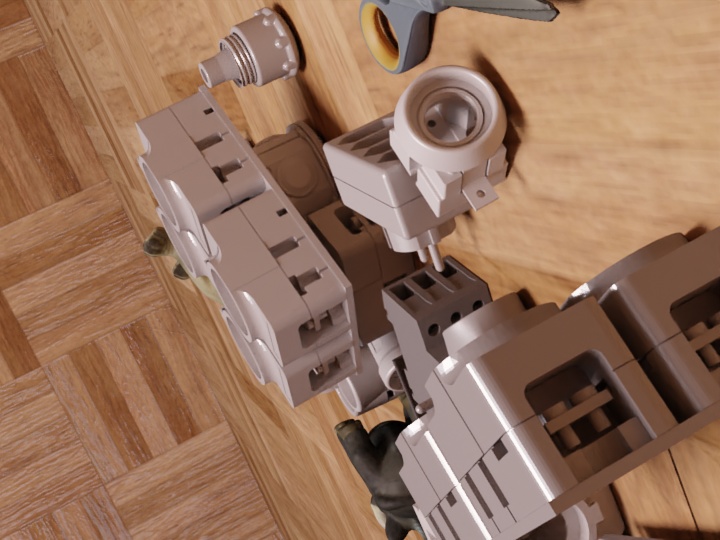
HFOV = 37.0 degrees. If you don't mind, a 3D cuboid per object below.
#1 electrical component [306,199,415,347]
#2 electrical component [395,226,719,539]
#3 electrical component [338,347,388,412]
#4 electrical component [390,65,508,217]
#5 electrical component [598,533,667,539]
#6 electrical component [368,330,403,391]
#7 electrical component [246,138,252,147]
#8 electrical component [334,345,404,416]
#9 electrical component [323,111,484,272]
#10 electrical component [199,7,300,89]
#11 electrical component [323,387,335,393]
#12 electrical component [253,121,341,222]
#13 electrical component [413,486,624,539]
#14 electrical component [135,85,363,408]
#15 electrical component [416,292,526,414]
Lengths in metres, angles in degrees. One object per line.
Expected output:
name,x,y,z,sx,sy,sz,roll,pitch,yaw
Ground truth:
electrical component,0.000,0.000,0.701,0.050,0.056,0.089,50,161,42
electrical component,0.080,0.056,0.416,0.060,0.105,0.186,59,165,16
electrical component,0.012,0.072,0.789,0.045,0.055,0.045,56,165,25
electrical component,0.040,-0.059,0.477,0.066,0.048,0.055,59,173,17
electrical component,0.141,0.164,0.481,0.078,0.063,0.121,62,166,5
electrical component,0.026,0.054,0.742,0.040,0.040,0.046,82,162,-53
electrical component,-0.121,-0.080,0.968,0.042,0.064,0.081,59,162,13
electrical component,0.005,0.083,0.851,0.055,0.047,0.055,56,165,25
electrical component,0.027,-0.034,0.560,0.083,0.047,0.075,35,149,62
electrical component,-0.074,-0.138,0.698,0.048,0.062,0.048,56,164,24
electrical component,-0.032,0.082,0.989,0.079,0.043,0.077,47,159,48
electrical component,-0.045,-0.061,0.763,0.080,0.051,0.080,56,164,25
electrical component,0.105,0.177,0.581,0.150,0.089,0.062,67,166,-14
electrical component,-0.075,-0.013,0.689,0.186,0.060,0.105,53,164,30
electrical component,0.064,0.061,0.536,0.077,0.079,0.043,61,154,9
